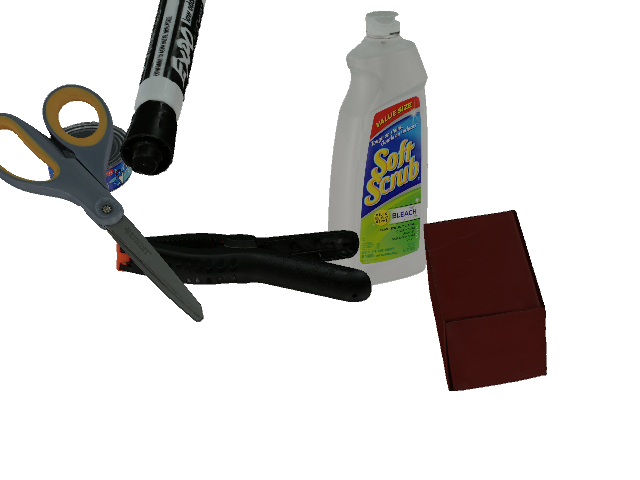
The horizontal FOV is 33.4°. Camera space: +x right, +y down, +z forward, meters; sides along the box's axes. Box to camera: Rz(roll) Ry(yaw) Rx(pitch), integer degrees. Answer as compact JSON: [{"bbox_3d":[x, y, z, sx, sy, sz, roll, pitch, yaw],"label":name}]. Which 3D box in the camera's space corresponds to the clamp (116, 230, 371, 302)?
[{"bbox_3d":[-0.059,0.017,0.859,0.210,0.036,0.164,1,11,-8],"label":"clamp"}]

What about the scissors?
[{"bbox_3d":[-0.132,-0.035,0.693,0.202,0.096,0.016,32,-27,12],"label":"scissors"}]

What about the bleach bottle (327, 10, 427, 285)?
[{"bbox_3d":[0.051,-0.086,1.000,0.102,0.251,0.068,-11,24,-22],"label":"bleach bottle"}]

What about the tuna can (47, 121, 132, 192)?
[{"bbox_3d":[-0.233,-0.082,1.079,0.086,0.034,0.086,1,41,-1],"label":"tuna can"}]

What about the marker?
[{"bbox_3d":[-0.059,-0.067,0.415,0.020,0.020,0.121,0,43,2],"label":"marker"}]

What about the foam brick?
[{"bbox_3d":[0.085,0.030,0.556,0.051,0.053,0.078,-8,41,3],"label":"foam brick"}]
